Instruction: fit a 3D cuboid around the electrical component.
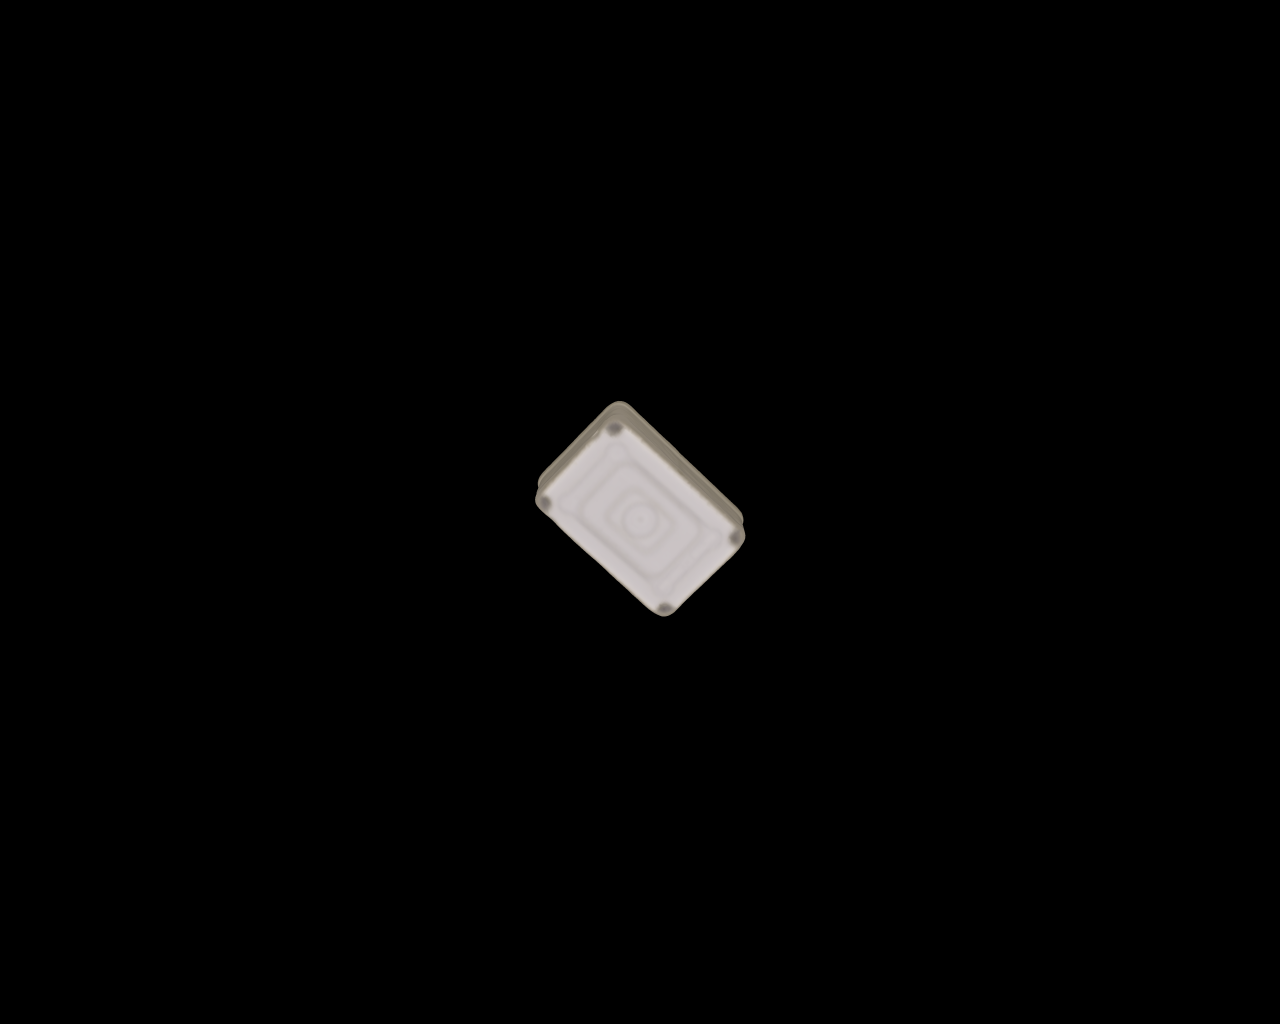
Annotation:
[{"bbox_3d":[0.001,-0.003,0.650,0.113,0.078,0.057,43,12,-11],"label":"electrical component"}]
